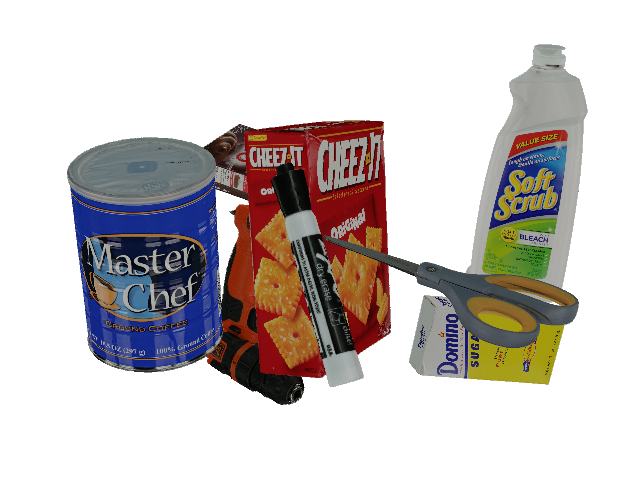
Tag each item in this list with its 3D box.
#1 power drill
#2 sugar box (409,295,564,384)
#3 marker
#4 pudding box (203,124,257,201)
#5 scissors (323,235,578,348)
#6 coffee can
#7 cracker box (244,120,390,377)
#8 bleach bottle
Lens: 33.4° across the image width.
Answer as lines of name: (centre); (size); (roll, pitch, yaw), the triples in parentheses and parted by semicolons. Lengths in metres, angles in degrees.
power drill: (-0.064, 0.067, 1.168); (0.185, 0.188, 0.057); (27, 11, 39)
sugar box: (0.204, 0.123, 1.305); (0.176, 0.093, 0.048); (5, 17, -18)
marker: (-0.003, 0.017, 0.564); (0.020, 0.121, 0.020); (-16, -9, -3)
pudding box: (-0.090, -0.096, 1.293); (0.090, 0.039, 0.113); (19, 37, 23)
scissors: (0.081, 0.035, 0.766); (0.202, 0.016, 0.096); (12, 27, 17)
coffee can: (-0.124, 0.009, 0.774); (0.103, 0.140, 0.103); (0, 28, 0)
cracker box: (0.005, 0.001, 0.975); (0.072, 0.214, 0.164); (2, 10, 26)
bleach bottle: (0.205, -0.068, 1.059); (0.103, 0.251, 0.068); (8, 20, 15)
